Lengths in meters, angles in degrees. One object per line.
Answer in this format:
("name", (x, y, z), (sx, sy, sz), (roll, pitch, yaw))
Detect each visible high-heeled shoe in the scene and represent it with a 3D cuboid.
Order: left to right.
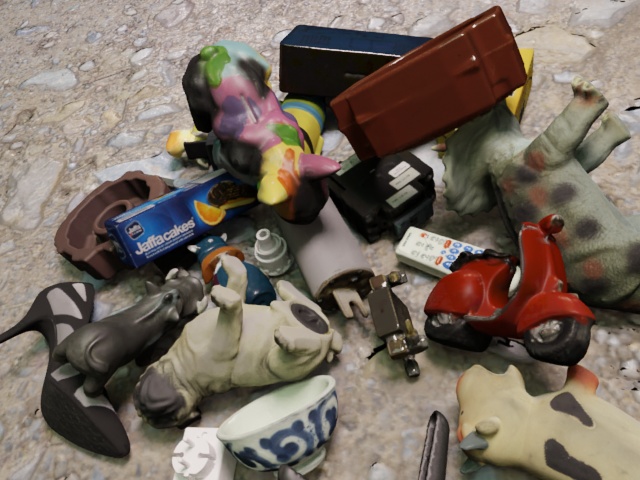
("high-heeled shoe", (-0.274, 0.145, 0.651), (0.249, 0.086, 0.145), (36, 36, 17))

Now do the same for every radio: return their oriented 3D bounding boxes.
("radio", (0.060, -0.261, 0.798), (0.230, 0.073, 0.131), (8, 34, 3))

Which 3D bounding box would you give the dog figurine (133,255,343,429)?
("dog figurine", (-0.089, 0.138, 0.576), (0.172, 0.190, 0.121), (31, 17, -2))

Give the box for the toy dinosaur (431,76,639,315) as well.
("toy dinosaur", (0.267, -0.016, 0.553), (0.192, 0.131, 0.405), (-42, 68, 29))

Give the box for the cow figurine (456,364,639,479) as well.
("cow figurine", (0.203, 0.173, 0.455), (0.195, 0.085, 0.127), (31, 60, 33))

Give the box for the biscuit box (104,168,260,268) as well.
("biscuit box", (-0.172, -0.037, 0.702), (0.203, 0.062, 0.059), (-31, 21, -30))

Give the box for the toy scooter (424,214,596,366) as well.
("toy scooter", (0.178, 0.043, 0.517), (0.184, 0.075, 0.135), (-7, 65, 58))

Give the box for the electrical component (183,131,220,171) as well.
("electrical component", (-0.141, -0.127, 0.781), (0.119, 0.074, 0.048), (-3, 47, 1))

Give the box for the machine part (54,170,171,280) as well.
("machine part", (-0.286, -0.023, 0.764), (0.179, 0.056, 0.179), (-15, 44, 15))

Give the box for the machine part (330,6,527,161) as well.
("machine part", (0.126, -0.176, 0.616), (0.201, 0.087, 0.201), (-24, 15, 27))

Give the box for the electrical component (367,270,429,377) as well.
("electrical component", (0.083, 0.082, 0.559), (0.045, 0.078, 0.102), (-27, 45, 19))

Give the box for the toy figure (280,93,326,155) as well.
("toy figure", (-0.037, -0.162, 0.788), (0.082, 0.089, 0.180), (-2, 54, 25))

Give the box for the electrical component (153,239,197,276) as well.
("electrical component", (-0.191, 0.021, 0.732), (0.063, 0.021, 0.094), (-41, 48, -17))

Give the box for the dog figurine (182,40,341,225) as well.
("dog figurine", (-0.064, -0.116, 0.599), (0.108, 0.191, 0.219), (-28, 35, -12))

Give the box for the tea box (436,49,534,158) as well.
("tea box", (0.229, -0.188, 0.741), (0.098, 0.068, 0.169), (10, 55, 24))

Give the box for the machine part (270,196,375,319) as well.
("machine part", (-0.001, -0.002, 0.653), (0.079, 0.079, 0.243), (-25, 52, -4))

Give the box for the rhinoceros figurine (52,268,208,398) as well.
("rhinoceros figurine", (-0.208, 0.094, 0.612), (0.073, 0.112, 0.190), (43, 30, 7))

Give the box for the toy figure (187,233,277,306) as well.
("toy figure", (-0.114, 0.041, 0.670), (0.155, 0.064, 0.057), (37, 107, 41))

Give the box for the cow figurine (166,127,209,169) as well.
("cow figurine", (-0.154, -0.163, 0.835), (0.167, 0.098, 0.068), (-23, 50, 24))

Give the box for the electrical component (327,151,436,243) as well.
("electrical component", (0.081, -0.063, 0.694), (0.115, 0.058, 0.134), (-34, 51, -8))
